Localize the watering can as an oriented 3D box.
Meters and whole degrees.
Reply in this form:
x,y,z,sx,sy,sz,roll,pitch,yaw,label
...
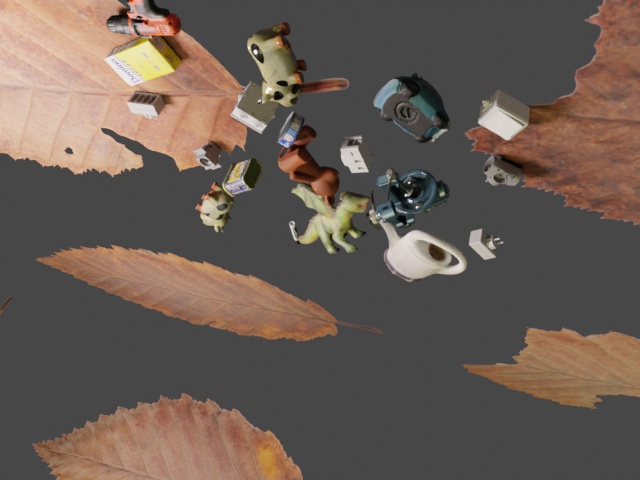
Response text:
x,y,z,sx,sy,sz,roll,pitch,yaw,label
0.263,0.022,1.531,0.346,0.106,0.220,27,149,-10,watering can

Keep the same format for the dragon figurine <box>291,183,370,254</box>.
x,y,z,sx,sy,sz,roll,pitch,yaw,label
0.005,-0.078,1.553,0.409,0.124,0.239,-3,125,49,dragon figurine
